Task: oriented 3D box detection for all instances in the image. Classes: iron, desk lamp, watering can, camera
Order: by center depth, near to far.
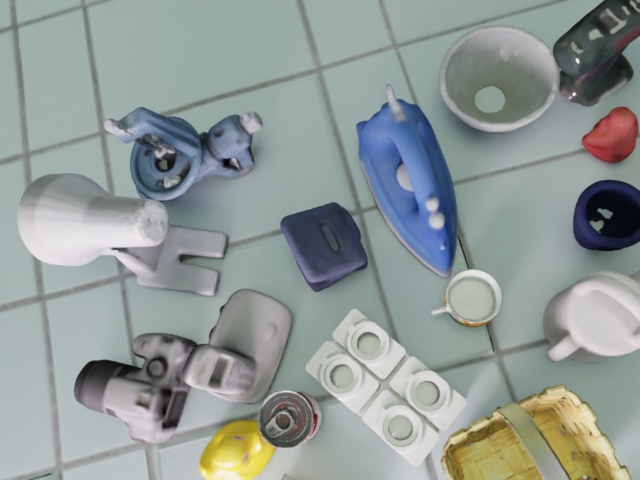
[{"bbox_3d":[0.343,0.082,0.680,0.100,0.194,0.173,28,79,14],"label":"watering can"},{"bbox_3d":[-0.254,-0.008,0.767,0.203,0.214,0.118,6,75,9],"label":"desk lamp"},{"bbox_3d":[-0.254,0.189,0.770,0.136,0.101,0.143,11,76,10],"label":"camera"},{"bbox_3d":[0.132,-0.082,0.779,0.118,0.141,0.258,-20,73,1],"label":"iron"}]

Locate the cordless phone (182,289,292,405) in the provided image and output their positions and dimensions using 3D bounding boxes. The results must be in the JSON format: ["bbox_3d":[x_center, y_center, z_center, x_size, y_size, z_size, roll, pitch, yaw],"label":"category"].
[{"bbox_3d":[-0.107,0.130,0.725,0.094,0.185,0.148,15,77,11],"label":"cordless phone"}]

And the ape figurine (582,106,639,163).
[{"bbox_3d":[0.408,-0.153,0.791,0.078,0.092,0.076,-15,73,3],"label":"ape figurine"}]

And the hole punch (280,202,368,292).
[{"bbox_3d":[0.007,0.003,0.796,0.101,0.091,0.108,-28,73,-1],"label":"hole punch"}]

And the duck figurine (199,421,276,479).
[{"bbox_3d":[-0.112,0.275,0.737,0.104,0.086,0.077,-27,73,-1],"label":"duck figurine"}]

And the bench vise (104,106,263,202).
[{"bbox_3d":[-0.192,-0.145,0.794,0.207,0.220,0.121,-42,74,-5],"label":"bench vise"}]

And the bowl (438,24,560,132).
[{"bbox_3d":[0.256,-0.224,0.839,0.167,0.075,0.167,-2,74,6],"label":"bowl"}]

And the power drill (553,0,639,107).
[{"bbox_3d":[0.405,-0.278,0.766,0.229,0.208,0.075,-35,73,-3],"label":"power drill"}]

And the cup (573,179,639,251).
[{"bbox_3d":[0.386,-0.027,0.757,0.117,0.095,0.091,-18,73,2],"label":"cup"}]
